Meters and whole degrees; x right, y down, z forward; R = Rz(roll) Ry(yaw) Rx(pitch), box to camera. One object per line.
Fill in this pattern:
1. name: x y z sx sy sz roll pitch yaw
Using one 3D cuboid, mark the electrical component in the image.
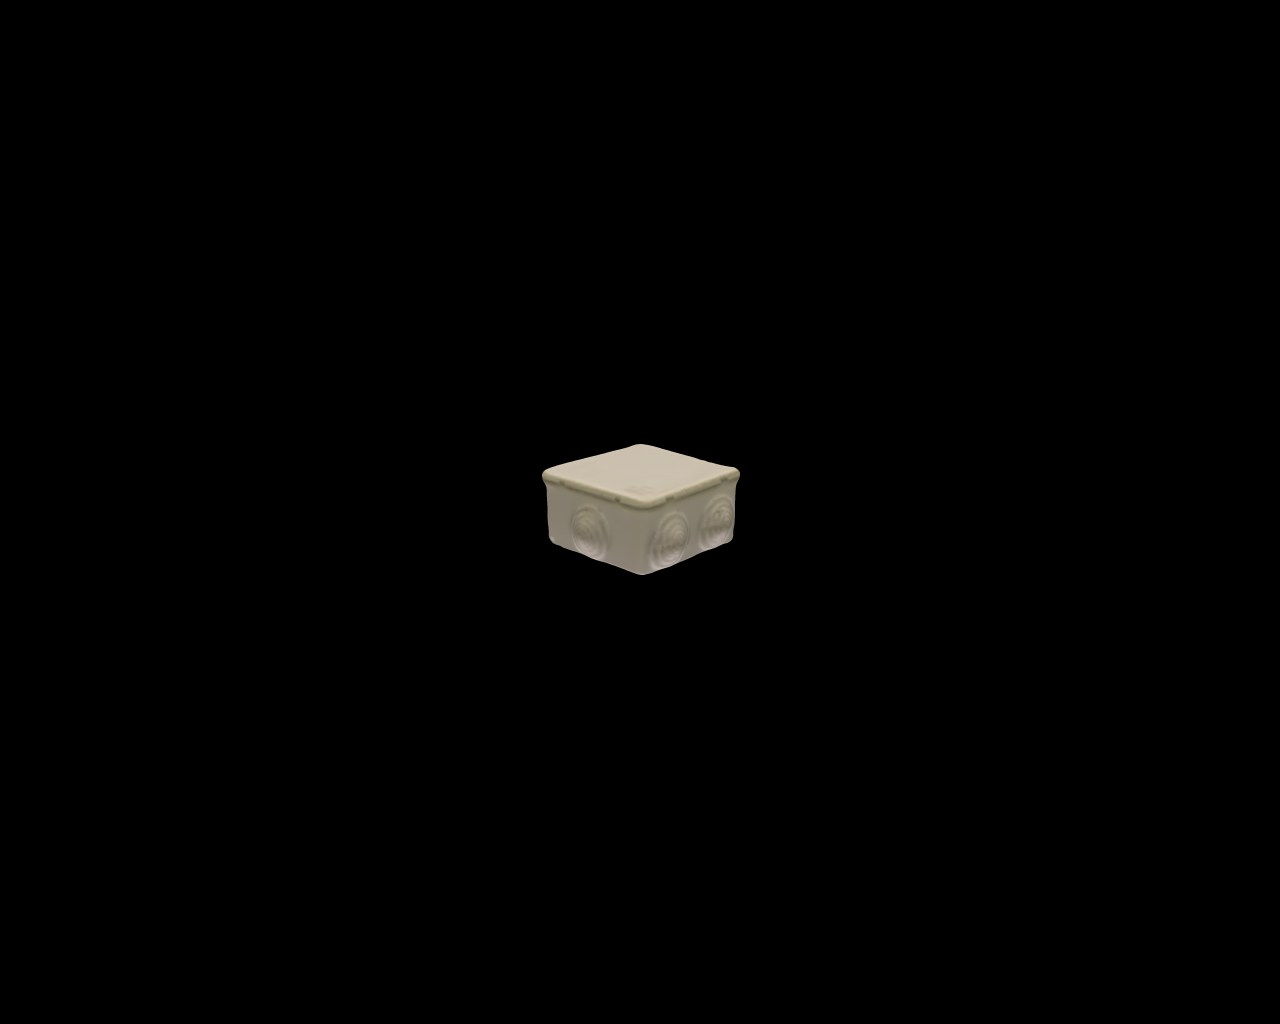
1. electrical component: 0.001 -0.003 0.650 0.100 0.048 0.100 18 26 41
